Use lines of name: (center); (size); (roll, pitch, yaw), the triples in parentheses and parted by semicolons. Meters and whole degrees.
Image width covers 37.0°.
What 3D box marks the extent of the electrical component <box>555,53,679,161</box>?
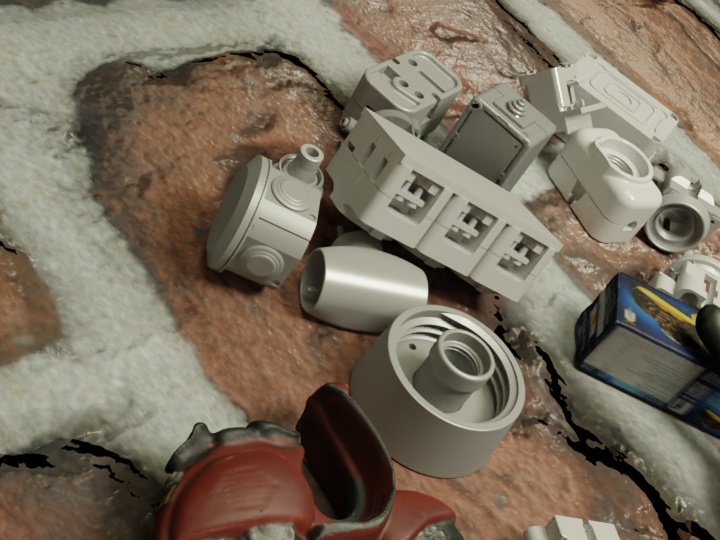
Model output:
electrical component: (0.236, -0.144, 1.027); (0.113, 0.057, 0.078); (39, 40, 7)

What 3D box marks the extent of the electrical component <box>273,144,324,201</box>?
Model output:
electrical component: (-0.045, -0.061, 0.758); (0.048, 0.062, 0.048); (18, 42, -17)

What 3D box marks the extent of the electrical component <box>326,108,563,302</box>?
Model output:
electrical component: (0.057, -0.042, 0.772); (0.150, 0.061, 0.089); (26, 17, -30)

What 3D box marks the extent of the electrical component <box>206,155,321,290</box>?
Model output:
electrical component: (-0.064, -0.030, 0.703); (0.051, 0.080, 0.080); (25, 40, -18)

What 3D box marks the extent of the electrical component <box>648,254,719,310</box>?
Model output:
electrical component: (0.274, 0.024, 0.884); (0.078, 0.058, 0.057); (32, 43, -1)

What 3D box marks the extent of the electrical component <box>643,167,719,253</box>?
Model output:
electrical component: (0.285, -0.052, 0.966); (0.078, 0.058, 0.057); (32, 37, -2)

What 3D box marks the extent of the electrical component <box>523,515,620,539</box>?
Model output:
electrical component: (0.134, 0.183, 0.644); (0.066, 0.048, 0.055); (14, 36, -22)

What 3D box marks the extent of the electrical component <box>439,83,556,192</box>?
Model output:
electrical component: (0.113, -0.106, 0.878); (0.062, 0.096, 0.061); (43, 41, 11)

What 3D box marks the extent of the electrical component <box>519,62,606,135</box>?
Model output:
electrical component: (0.176, -0.153, 0.977); (0.042, 0.081, 0.063); (-18, 99, -45)

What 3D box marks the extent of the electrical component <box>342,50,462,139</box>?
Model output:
electrical component: (0.032, -0.135, 0.884); (0.054, 0.059, 0.095); (43, 41, 12)

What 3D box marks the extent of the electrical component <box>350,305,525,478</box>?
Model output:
electrical component: (0.055, 0.071, 0.692); (0.108, 0.060, 0.108); (18, 42, -17)

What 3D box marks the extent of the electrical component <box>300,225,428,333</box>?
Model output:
electrical component: (0.000, 0.000, 0.741); (0.077, 0.043, 0.079); (11, 45, -24)

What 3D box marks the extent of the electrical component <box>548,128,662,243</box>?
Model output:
electrical component: (0.218, -0.078, 0.947); (0.054, 0.059, 0.095); (-3, 52, -35)
